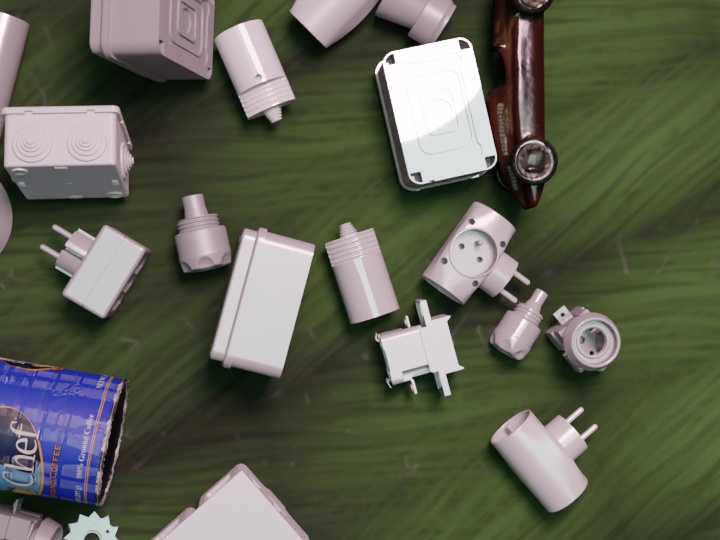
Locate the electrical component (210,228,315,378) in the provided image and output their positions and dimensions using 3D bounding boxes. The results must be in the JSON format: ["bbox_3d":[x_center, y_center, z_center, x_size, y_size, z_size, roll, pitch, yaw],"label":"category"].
[{"bbox_3d":[-0.081,0.025,0.871,0.057,0.078,0.113,15,88,-8],"label":"electrical component"}]

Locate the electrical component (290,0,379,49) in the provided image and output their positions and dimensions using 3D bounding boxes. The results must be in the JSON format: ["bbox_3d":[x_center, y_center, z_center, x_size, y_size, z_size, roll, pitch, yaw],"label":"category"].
[{"bbox_3d":[-0.029,-0.239,0.896,0.077,0.043,0.079,-45,76,7],"label":"electrical component"}]

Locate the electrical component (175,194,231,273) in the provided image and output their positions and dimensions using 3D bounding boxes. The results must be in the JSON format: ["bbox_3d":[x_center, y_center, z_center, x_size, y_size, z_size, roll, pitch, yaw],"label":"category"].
[{"bbox_3d":[-0.131,-0.031,0.884,0.043,0.043,0.062,-12,89,-6],"label":"electrical component"}]

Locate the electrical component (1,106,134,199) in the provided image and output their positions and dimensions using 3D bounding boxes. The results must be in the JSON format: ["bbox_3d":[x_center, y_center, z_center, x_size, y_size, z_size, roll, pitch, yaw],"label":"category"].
[{"bbox_3d":[-0.229,-0.090,0.849,0.100,0.099,0.048,-2,76,-5],"label":"electrical component"}]

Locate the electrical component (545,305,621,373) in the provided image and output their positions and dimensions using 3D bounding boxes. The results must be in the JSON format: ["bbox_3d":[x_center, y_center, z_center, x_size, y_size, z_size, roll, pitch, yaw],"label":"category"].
[{"bbox_3d":[0.191,0.059,0.907,0.048,0.055,0.066,-39,93,-5],"label":"electrical component"}]

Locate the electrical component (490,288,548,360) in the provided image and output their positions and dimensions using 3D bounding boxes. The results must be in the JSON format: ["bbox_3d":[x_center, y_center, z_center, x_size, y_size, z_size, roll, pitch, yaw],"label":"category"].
[{"bbox_3d":[0.139,0.044,0.913,0.035,0.035,0.061,34,84,-4],"label":"electrical component"}]

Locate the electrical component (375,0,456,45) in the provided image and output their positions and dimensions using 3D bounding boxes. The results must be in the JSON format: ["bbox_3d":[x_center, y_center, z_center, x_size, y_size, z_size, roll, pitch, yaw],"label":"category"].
[{"bbox_3d":[0.047,-0.219,0.903,0.055,0.045,0.045,31,86,-5],"label":"electrical component"}]

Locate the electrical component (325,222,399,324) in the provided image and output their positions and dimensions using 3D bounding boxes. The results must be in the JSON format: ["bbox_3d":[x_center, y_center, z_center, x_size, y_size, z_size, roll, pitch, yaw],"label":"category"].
[{"bbox_3d":[0.000,0.000,0.896,0.043,0.043,0.081,-18,90,-5],"label":"electrical component"}]

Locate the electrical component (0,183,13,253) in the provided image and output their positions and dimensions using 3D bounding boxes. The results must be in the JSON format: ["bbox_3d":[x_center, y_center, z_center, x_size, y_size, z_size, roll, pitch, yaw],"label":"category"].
[{"bbox_3d":[-0.341,-0.041,0.866,0.099,0.064,0.099,0,93,8],"label":"electrical component"}]

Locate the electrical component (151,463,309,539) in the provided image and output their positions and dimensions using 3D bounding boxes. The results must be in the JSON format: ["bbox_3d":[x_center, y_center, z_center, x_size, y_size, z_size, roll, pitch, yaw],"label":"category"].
[{"bbox_3d":[-0.075,0.263,0.876,0.105,0.060,0.186,-41,93,-5],"label":"electrical component"}]

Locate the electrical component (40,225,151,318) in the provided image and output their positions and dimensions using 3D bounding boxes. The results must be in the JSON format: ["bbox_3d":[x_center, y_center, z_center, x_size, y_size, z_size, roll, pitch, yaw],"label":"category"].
[{"bbox_3d":[-0.221,-0.008,0.873,0.077,0.047,0.065,31,87,-4],"label":"electrical component"}]

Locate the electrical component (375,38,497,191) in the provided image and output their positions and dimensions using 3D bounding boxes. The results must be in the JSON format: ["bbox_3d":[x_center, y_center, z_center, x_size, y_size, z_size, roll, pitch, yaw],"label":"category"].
[{"bbox_3d":[0.062,-0.128,0.897,0.078,0.057,0.113,-13,90,-6],"label":"electrical component"}]

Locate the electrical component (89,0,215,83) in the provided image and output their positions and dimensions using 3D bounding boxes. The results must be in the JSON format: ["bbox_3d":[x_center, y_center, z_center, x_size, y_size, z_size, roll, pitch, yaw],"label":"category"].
[{"bbox_3d":[-0.162,-0.195,0.846,0.057,0.113,0.078,2,89,13],"label":"electrical component"}]

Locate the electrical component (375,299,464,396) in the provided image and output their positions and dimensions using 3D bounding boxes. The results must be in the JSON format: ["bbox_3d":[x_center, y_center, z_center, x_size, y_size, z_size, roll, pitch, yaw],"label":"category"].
[{"bbox_3d":[0.048,0.067,0.901,0.064,0.042,0.081,-15,90,-4],"label":"electrical component"}]

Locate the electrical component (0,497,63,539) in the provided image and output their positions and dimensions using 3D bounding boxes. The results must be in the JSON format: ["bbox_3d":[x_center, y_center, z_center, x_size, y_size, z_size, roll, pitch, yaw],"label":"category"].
[{"bbox_3d":[-0.274,0.219,0.866,0.055,0.048,0.066,14,88,2],"label":"electrical component"}]

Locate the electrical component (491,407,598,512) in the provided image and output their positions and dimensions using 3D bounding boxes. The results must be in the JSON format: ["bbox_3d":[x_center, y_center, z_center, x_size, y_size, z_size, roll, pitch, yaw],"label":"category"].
[{"bbox_3d":[0.165,0.149,0.909,0.079,0.044,0.077,-40,93,-5],"label":"electrical component"}]

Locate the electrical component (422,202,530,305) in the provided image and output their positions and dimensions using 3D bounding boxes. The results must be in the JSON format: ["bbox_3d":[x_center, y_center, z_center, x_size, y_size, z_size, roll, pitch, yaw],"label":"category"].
[{"bbox_3d":[0.106,-0.004,0.906,0.079,0.044,0.077,36,86,-5],"label":"electrical component"}]

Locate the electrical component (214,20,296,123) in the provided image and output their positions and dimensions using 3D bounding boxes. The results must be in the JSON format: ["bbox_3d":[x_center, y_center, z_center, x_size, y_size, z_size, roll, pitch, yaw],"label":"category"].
[{"bbox_3d":[-0.085,-0.160,0.891,0.043,0.043,0.081,-23,92,-5],"label":"electrical component"}]
